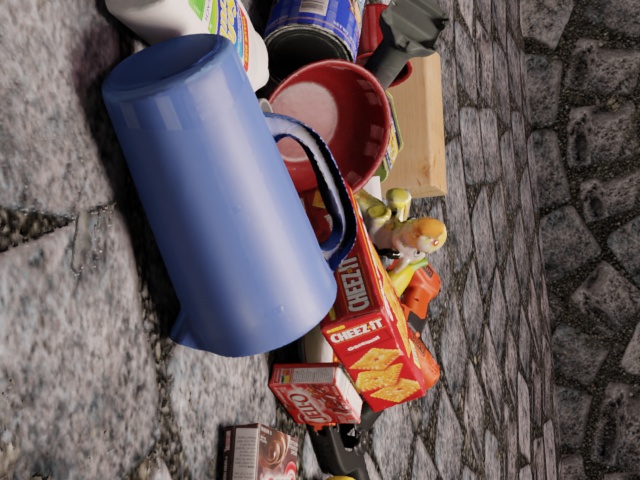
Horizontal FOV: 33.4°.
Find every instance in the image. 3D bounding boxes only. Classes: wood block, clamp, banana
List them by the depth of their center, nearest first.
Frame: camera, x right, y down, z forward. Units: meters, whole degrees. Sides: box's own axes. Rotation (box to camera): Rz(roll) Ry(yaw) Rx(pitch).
[{"bbox_3d":[0.036,0.247,1.251,0.209,0.036,0.164,37,52,-62],"label":"clamp"},{"bbox_3d":[0.066,0.105,1.278,0.198,0.069,0.037,-65,-149,23],"label":"banana"},{"bbox_3d":[0.123,-0.167,1.513,0.090,0.091,0.206,17,69,-69],"label":"wood block"}]

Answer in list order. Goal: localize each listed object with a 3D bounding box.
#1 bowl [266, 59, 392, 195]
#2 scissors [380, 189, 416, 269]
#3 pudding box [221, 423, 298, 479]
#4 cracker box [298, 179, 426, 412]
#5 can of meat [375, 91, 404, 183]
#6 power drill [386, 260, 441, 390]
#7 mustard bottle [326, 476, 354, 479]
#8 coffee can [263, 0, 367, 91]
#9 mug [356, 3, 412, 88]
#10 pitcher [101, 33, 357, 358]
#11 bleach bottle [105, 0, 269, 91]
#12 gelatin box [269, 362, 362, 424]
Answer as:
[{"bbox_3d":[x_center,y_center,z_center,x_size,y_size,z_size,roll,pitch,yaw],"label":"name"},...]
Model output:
[{"bbox_3d":[-0.007,-0.115,1.110,0.055,0.162,0.162,39,-28,53],"label":"bowl"},{"bbox_3d":[0.087,0.001,1.351,0.201,0.016,0.096,-43,133,-59],"label":"scissors"},{"bbox_3d":[-0.055,0.223,0.994,0.113,0.039,0.090,43,46,-63],"label":"pudding box"},{"bbox_3d":[0.041,0.062,1.114,0.213,0.072,0.164,63,10,-56],"label":"cracker box"},{"bbox_3d":[0.067,-0.135,1.399,0.083,0.057,0.102,-66,146,-51],"label":"can of meat"},{"bbox_3d":[0.101,0.082,1.414,0.184,0.057,0.187,53,31,-27],"label":"power drill"},{"bbox_3d":[0.016,0.306,1.150,0.191,0.058,0.096,7,80,-71],"label":"mustard bottle"},{"bbox_3d":[-0.004,-0.240,1.150,0.102,0.103,0.140,63,30,-47],"label":"coffee can"},{"bbox_3d":[0.069,-0.249,1.401,0.117,0.093,0.081,116,-26,-66],"label":"mug"},{"bbox_3d":[-0.073,-0.041,0.860,0.149,0.145,0.243,-64,141,-52],"label":"pitcher"},{"bbox_3d":[-0.101,-0.193,0.929,0.250,0.068,0.102,32,56,-69],"label":"bleach bottle"},{"bbox_3d":[-0.003,0.161,1.105,0.089,0.073,0.030,63,30,-49],"label":"gelatin box"}]
